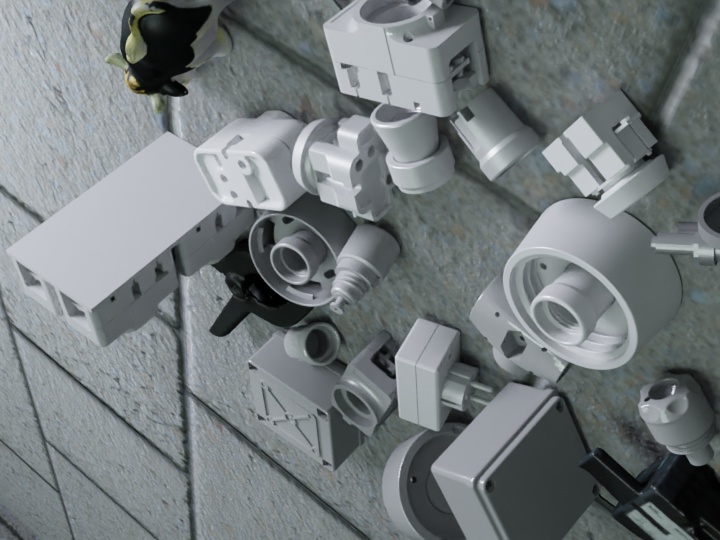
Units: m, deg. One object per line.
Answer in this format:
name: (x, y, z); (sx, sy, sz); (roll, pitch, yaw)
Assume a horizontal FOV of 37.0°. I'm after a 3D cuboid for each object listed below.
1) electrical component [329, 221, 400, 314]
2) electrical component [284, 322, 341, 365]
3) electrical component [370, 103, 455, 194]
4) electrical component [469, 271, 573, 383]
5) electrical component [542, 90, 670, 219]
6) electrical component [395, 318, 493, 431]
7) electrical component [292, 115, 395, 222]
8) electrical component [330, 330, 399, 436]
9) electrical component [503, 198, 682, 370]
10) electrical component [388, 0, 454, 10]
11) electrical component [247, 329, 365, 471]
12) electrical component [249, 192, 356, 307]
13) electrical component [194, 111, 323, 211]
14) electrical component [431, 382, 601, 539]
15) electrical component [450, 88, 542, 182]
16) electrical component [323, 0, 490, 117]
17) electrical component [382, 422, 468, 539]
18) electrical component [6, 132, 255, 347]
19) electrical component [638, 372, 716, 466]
electrical component: (0.000, 0.000, 0.839); (0.040, 0.078, 0.040); (25, 154, 13)
electrical component: (-0.046, 0.069, 1.010); (0.040, 0.040, 0.046); (56, 154, -16)
electrical component: (0.036, -0.085, 0.720); (0.045, 0.045, 0.055); (13, 137, 43)
electrical component: (0.119, 0.050, 0.778); (0.077, 0.043, 0.079); (37, 149, 16)
electrical component: (0.143, -0.063, 0.614); (0.055, 0.048, 0.066); (53, 150, 5)
electrical component: (0.074, 0.092, 0.881); (0.076, 0.047, 0.083); (18, 141, 21)
electrical component: (-0.011, -0.077, 0.777); (0.057, 0.058, 0.078); (20, 140, 33)
electrical component: (0.012, 0.105, 0.963); (0.050, 0.056, 0.089); (40, 149, 11)
electrical component: (0.143, 0.015, 0.690); (0.108, 0.060, 0.108); (32, 146, 24)
electrical component: (0.029, -0.175, 0.626); (0.062, 0.043, 0.043); (37, 148, 15)
electrical component: (-0.052, 0.129, 1.070); (0.109, 0.056, 0.108); (30, 146, 26)
electrical component: (-0.042, -0.020, 0.899); (0.099, 0.064, 0.099); (19, 131, 23)
electrical component: (-0.076, -0.087, 0.843); (0.095, 0.059, 0.053); (9, 133, 46)
electrical component: (0.124, 0.163, 0.840); (0.056, 0.109, 0.108); (9, 133, 50)
electrical component: (0.083, -0.085, 0.669); (0.046, 0.040, 0.040); (51, 150, 4)
electrical component: (0.028, -0.138, 0.663); (0.089, 0.050, 0.055); (21, 141, 37)
electrical component: (0.071, 0.190, 0.944); (0.108, 0.108, 0.060); (50, 156, -5)
electrical component: (-0.191, -0.028, 0.930); (0.105, 0.186, 0.060); (30, 146, 26)
electrical component: (0.216, 0.103, 0.719); (0.043, 0.043, 0.062); (-5, 123, 53)
